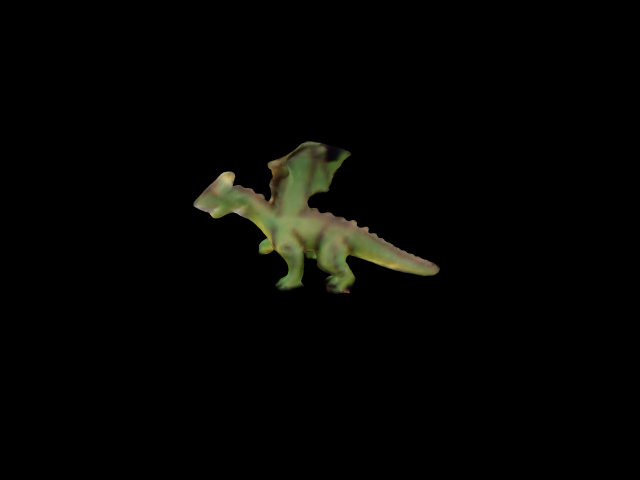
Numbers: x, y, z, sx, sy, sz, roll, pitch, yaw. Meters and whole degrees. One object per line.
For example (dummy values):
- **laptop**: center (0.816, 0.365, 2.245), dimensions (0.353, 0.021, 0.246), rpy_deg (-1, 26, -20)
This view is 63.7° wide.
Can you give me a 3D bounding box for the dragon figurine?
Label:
- **dragon figurine**: center (0.003, -0.043, 0.850), dimensions (0.410, 0.237, 0.125), rpy_deg (0, 33, 0)
